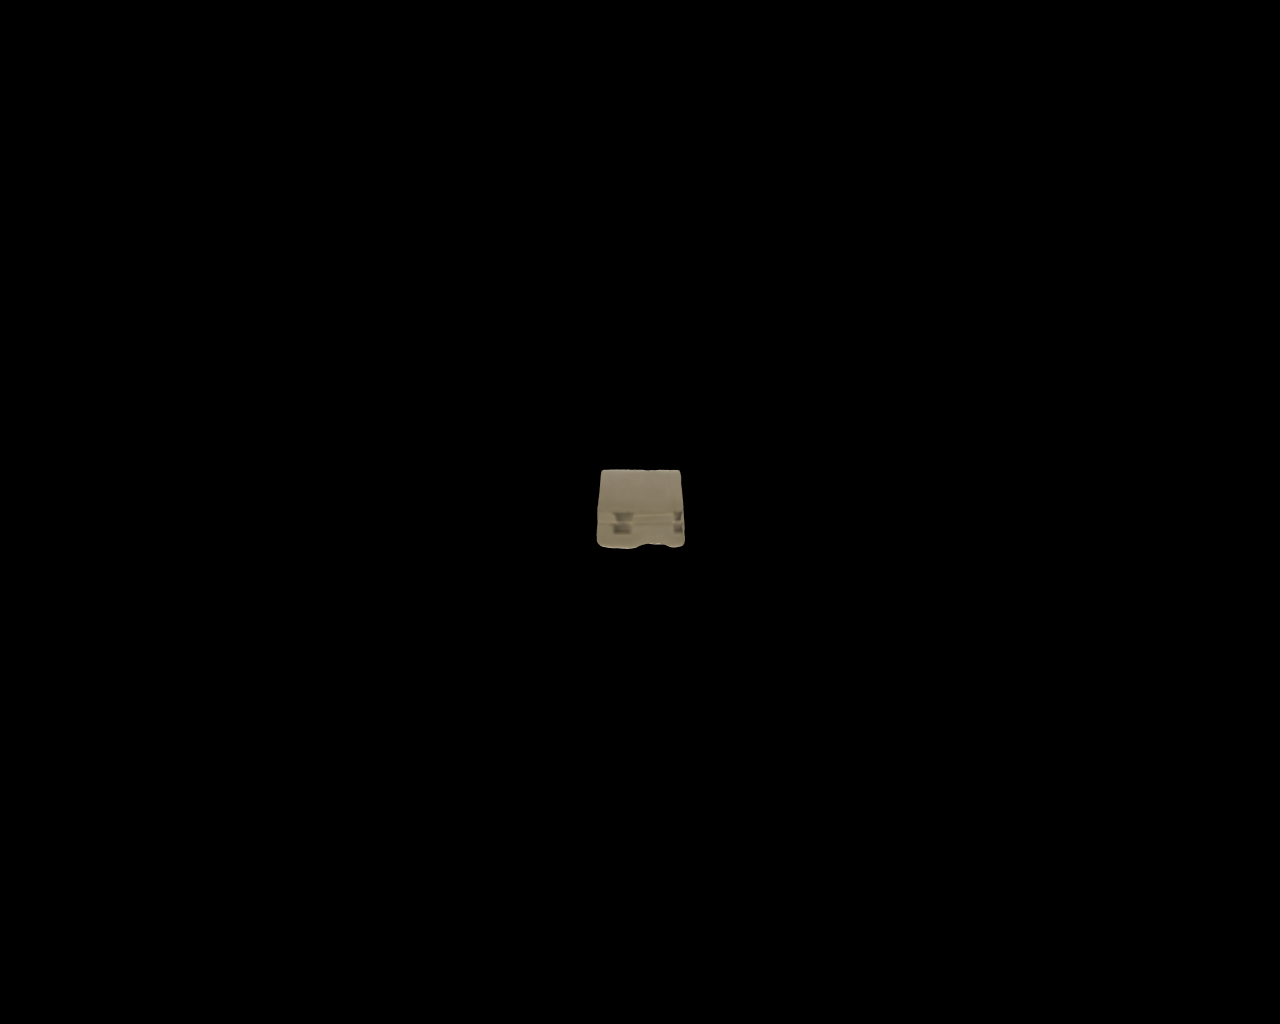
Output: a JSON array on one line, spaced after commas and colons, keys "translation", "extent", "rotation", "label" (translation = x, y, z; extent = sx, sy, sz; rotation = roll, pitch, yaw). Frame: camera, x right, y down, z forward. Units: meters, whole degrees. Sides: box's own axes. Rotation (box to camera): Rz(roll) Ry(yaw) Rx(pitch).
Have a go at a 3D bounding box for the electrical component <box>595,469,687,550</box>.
[{"translation": [0.001, -0.003, 0.650], "extent": [0.055, 0.047, 0.055], "rotation": [0, 2, 0], "label": "electrical component"}]
